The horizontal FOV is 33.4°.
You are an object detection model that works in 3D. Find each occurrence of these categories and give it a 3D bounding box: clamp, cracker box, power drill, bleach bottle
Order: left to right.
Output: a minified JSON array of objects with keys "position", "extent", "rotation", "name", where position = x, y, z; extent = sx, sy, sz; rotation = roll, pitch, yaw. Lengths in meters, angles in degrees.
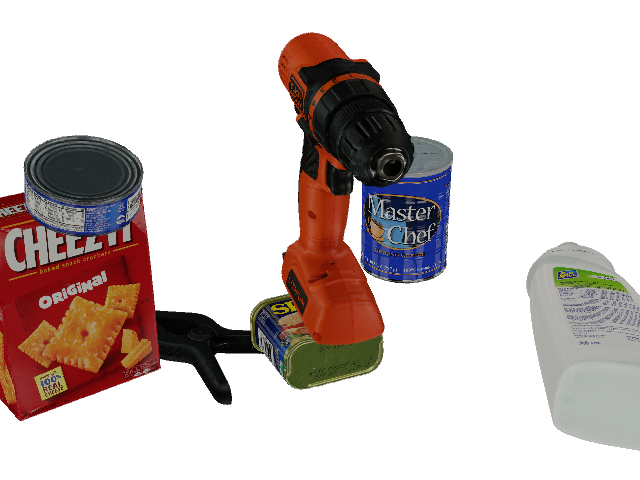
[{"position":[-0.254,0.054,1.080],"extent":[0.163,0.214,0.072],"rotation":[-17,28,-32],"name":"cracker box"},{"position":[-0.139,0.126,1.247],"extent":[0.210,0.036,0.164],"rotation":[14,24,23],"name":"clamp"},{"position":[0.015,-0.027,0.710],"extent":[0.057,0.188,0.184],"rotation":[-5,31,-14],"name":"power drill"},{"position":[0.216,0.064,0.829],"extent":[0.102,0.068,0.250],"rotation":[9,24,2],"name":"bleach bottle"}]

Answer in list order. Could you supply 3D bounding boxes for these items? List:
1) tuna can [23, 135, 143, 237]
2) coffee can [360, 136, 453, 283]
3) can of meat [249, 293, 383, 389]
[{"position":[-0.175,-0.040,0.788],"extent":[0.086,0.034,0.086],"rotation":[8,37,-6],"name":"tuna can"},{"position":[0.098,-0.036,1.228],"extent":[0.103,0.140,0.103],"rotation":[0,28,0],"name":"coffee can"},{"position":[-0.003,0.089,0.984],"extent":[0.102,0.057,0.084],"rotation":[-12,27,-21],"name":"can of meat"}]
